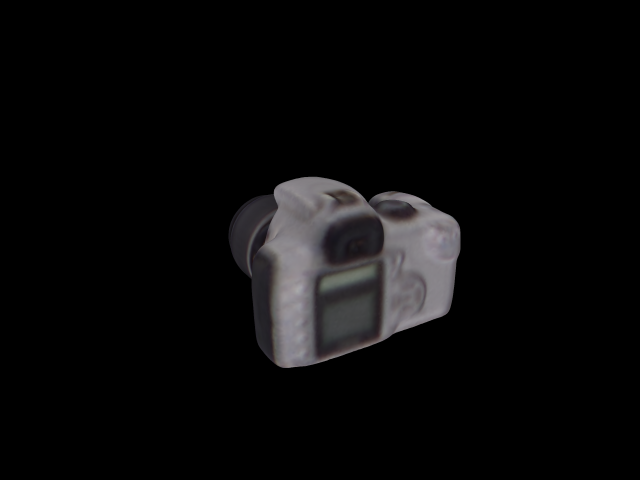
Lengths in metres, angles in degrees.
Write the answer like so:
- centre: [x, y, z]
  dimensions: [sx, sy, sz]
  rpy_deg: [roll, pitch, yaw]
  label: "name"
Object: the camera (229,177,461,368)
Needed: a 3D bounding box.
- centre: [0.004, 0.001, 0.400]
  dimensions: [0.143, 0.101, 0.136]
  rpy_deg: [-13, 26, -29]
  label: "camera"
